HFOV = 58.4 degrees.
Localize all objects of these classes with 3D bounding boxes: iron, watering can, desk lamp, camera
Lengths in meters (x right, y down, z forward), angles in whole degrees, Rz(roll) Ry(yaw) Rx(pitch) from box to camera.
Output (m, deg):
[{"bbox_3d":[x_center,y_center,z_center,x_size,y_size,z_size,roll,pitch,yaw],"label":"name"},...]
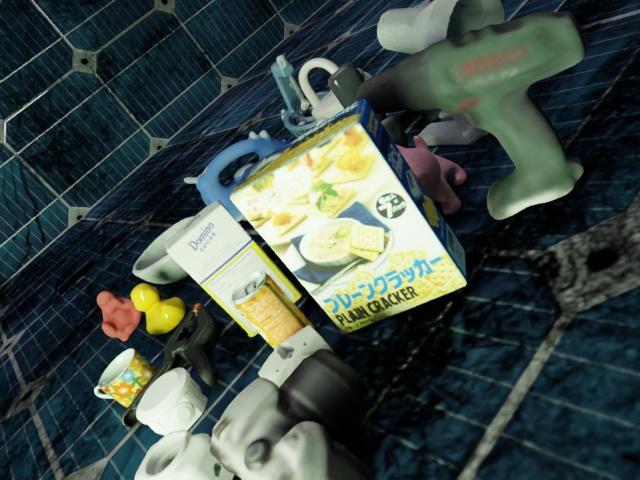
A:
[{"bbox_3d":[-0.151,-0.147,1.199,0.258,0.142,0.118,-43,24,-10],"label":"iron"},{"bbox_3d":[0.036,-0.252,1.058,0.100,0.194,0.173,-25,27,27],"label":"watering can"},{"bbox_3d":[0.181,-0.245,0.818,0.118,0.214,0.202,-46,25,-16],"label":"desk lamp"},{"bbox_3d":[-0.017,0.163,0.507,0.137,0.101,0.142,-48,26,-21],"label":"camera"}]

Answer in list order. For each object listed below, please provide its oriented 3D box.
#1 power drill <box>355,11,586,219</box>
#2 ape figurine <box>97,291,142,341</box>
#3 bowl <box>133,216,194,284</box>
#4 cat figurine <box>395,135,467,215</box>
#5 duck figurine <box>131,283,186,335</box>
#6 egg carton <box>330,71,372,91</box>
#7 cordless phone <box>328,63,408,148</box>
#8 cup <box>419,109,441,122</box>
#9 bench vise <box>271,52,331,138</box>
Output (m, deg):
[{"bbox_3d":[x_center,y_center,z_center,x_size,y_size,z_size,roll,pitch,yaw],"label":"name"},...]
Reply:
[{"bbox_3d":[0.181,-0.129,0.618,0.229,0.209,0.075,-25,27,28],"label":"power drill"},{"bbox_3d":[-0.385,0.135,1.084,0.078,0.092,0.076,-38,24,1],"label":"ape figurine"},{"bbox_3d":[-0.288,0.033,1.152,0.167,0.075,0.167,-31,25,16],"label":"bowl"},{"bbox_3d":[0.129,-0.087,0.728,0.067,0.118,0.128,-22,28,31],"label":"cat figurine"},{"bbox_3d":[-0.288,0.113,0.996,0.104,0.086,0.078,-1,43,53],"label":"duck figurine"},{"bbox_3d":[0.061,-0.315,1.290,0.107,0.069,0.150,-4,40,51],"label":"egg carton"},{"bbox_3d":[0.048,-0.173,0.911,0.147,0.185,0.094,-37,24,2],"label":"cordless phone"},{"bbox_3d":[0.174,-0.238,0.964,0.118,0.095,0.091,-41,24,-7],"label":"cup"},{"bbox_3d":[-0.050,-0.271,1.182,0.206,0.220,0.122,-7,39,50],"label":"bench vise"}]
